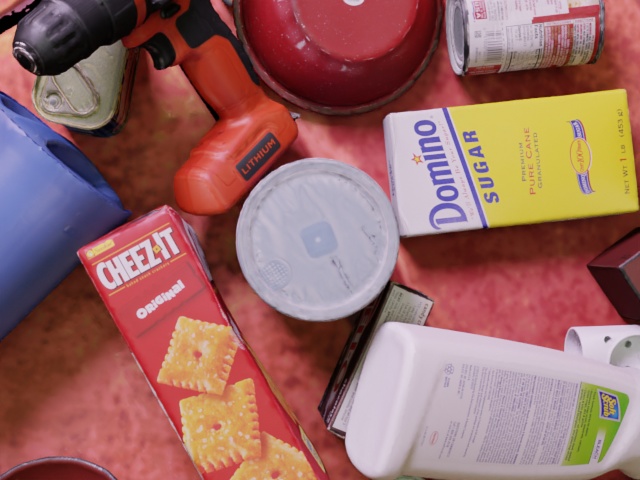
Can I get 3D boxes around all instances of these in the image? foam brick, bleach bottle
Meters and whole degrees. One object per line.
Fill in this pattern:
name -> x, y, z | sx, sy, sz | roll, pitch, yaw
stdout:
foam brick -> 0.238, 0.025, 0.776 | 0.053, 0.078, 0.051 | -35, 92, -1
bleach bottle -> 0.148, 0.124, 0.718 | 0.250, 0.068, 0.102 | 13, 95, -22

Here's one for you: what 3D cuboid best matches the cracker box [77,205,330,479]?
cracker box -> -0.073, 0.086, 0.717 | 0.072, 0.164, 0.214 | -28, 91, -5

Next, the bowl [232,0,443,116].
bowl -> 0.019, -0.172, 0.768 | 0.162, 0.055, 0.162 | -1, 93, -11

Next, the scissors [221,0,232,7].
scissors -> -0.019, -0.246, 0.797 | 0.096, 0.016, 0.202 | 11, 89, -7

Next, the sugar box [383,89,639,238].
sugar box -> 0.139, -0.056, 0.788 | 0.176, 0.048, 0.093 | -7, 90, -4

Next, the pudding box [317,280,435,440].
pudding box -> 0.038, 0.083, 0.760 | 0.039, 0.090, 0.113 | 22, 88, -3

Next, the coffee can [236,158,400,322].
coffee can -> -0.005, 0.001, 0.733 | 0.102, 0.140, 0.103 | 0, 89, -3

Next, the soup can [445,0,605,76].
soup can -> 0.148, -0.157, 0.779 | 0.102, 0.068, 0.068 | -6, 89, -3

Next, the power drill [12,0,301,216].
power drill -> -0.098, -0.110, 0.707 | 0.184, 0.057, 0.187 | -48, 129, -32

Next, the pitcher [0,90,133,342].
pitcher -> -0.261, 0.016, 0.723 | 0.149, 0.145, 0.243 | 43, 90, -2

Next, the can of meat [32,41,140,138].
can of meat -> -0.161, -0.125, 0.755 | 0.057, 0.084, 0.102 | 11, 89, -3
